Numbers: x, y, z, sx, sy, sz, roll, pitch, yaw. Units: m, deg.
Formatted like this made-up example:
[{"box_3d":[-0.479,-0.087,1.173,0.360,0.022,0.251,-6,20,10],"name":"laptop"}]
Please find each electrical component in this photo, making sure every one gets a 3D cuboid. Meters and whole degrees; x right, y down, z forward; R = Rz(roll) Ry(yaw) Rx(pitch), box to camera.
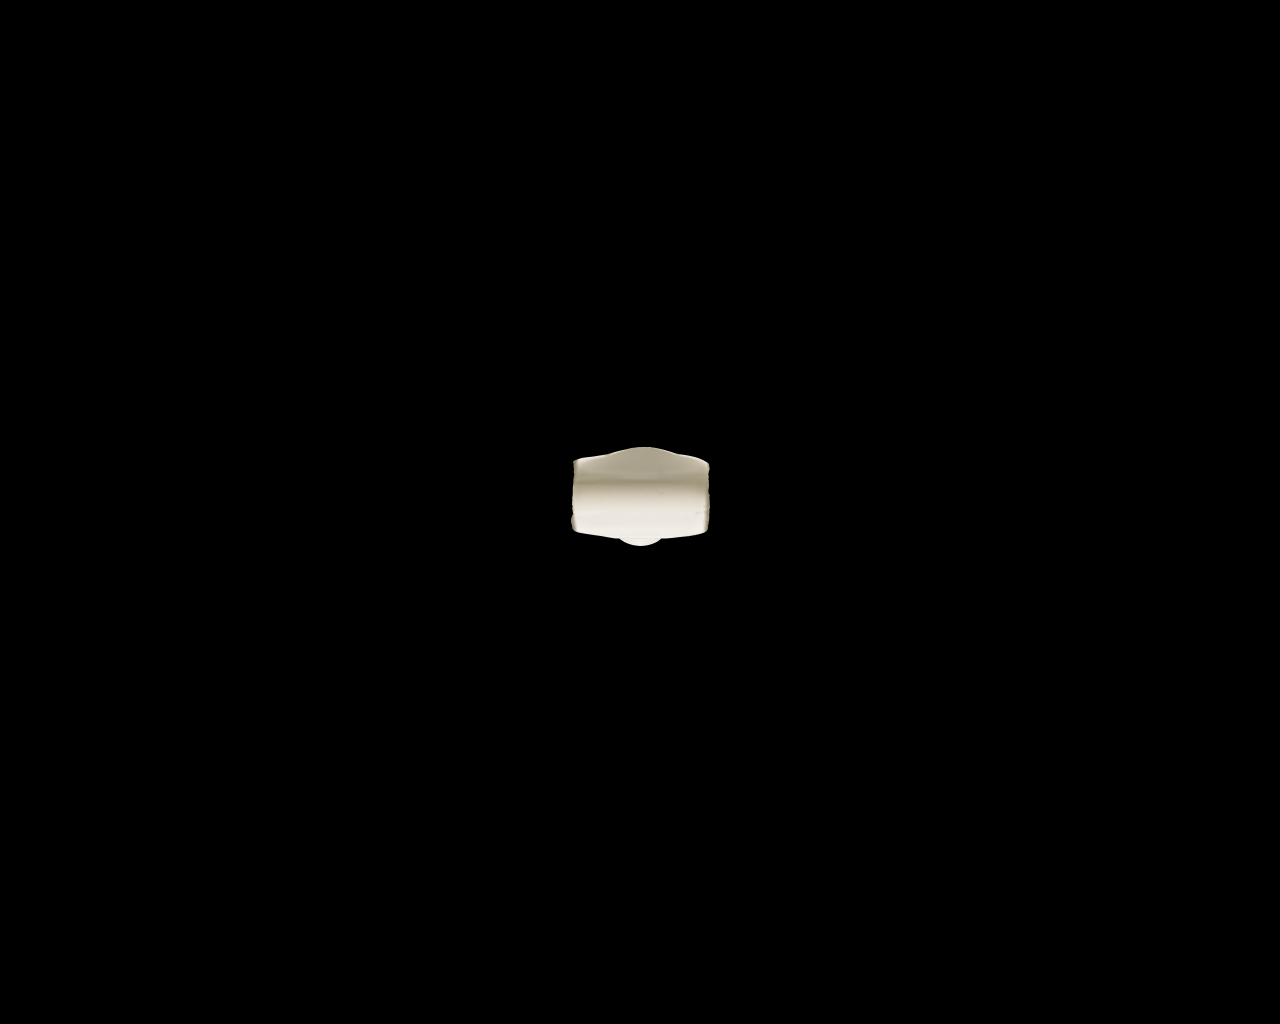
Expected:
[{"box_3d":[0.001,-0.003,0.650,0.077,0.043,0.079,0,-23,0],"name":"electrical component"}]
